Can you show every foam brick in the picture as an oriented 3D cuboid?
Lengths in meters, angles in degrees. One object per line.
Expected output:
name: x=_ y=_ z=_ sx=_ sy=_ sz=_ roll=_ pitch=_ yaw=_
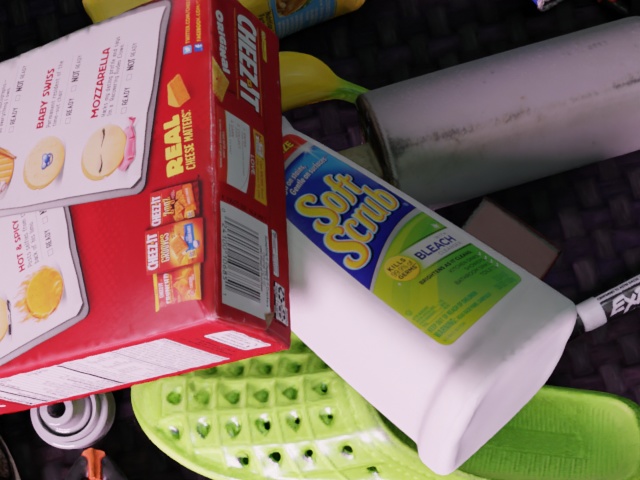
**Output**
foam brick: x=0.092 y=0.016 z=0.592 sx=0.053 sy=0.078 sz=0.051 roll=36 pitch=83 yaw=6

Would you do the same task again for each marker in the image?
marker: x=0.178 y=0.033 z=0.619 sx=0.121 sy=0.020 sz=0.020 roll=-26 pitch=82 yaw=-5

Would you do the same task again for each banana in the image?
banana: x=-0.063 y=-0.052 z=0.621 sx=0.197 sy=0.037 sz=0.069 roll=-39 pitch=81 yaw=-6

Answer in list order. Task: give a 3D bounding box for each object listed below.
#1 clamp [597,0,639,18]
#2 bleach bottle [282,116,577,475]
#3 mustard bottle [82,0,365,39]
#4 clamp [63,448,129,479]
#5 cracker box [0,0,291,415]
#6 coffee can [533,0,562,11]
clamp: x=0.254 y=-0.141 z=0.632 sx=0.171 sy=0.039 sz=0.120 roll=-6 pitch=57 yaw=1
bleach bottle: x=-0.003 y=0.001 z=0.531 sx=0.251 sy=0.068 sz=0.102 roll=36 pitch=47 yaw=25
mustard bottle: x=-0.033 y=-0.142 z=0.606 sx=0.191 sy=0.096 sz=0.058 roll=-22 pitch=80 yaw=-4
clamp: x=-0.122 y=0.213 z=0.543 sx=0.164 sy=0.036 sz=0.210 roll=-8 pitch=62 yaw=-16
cracker box: x=-0.120 y=-0.009 z=0.513 sx=0.214 sy=0.072 sz=0.164 roll=-16 pitch=65 yaw=27
coffee can: x=0.119 y=-0.219 z=0.618 sx=0.102 sy=0.103 sz=0.140 roll=-41 pitch=84 yaw=-7
